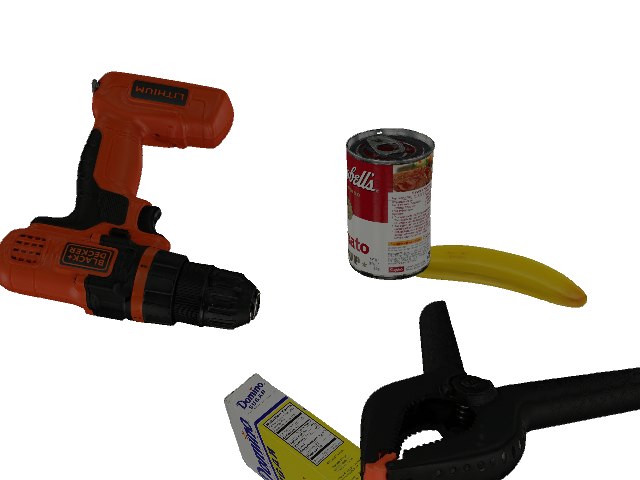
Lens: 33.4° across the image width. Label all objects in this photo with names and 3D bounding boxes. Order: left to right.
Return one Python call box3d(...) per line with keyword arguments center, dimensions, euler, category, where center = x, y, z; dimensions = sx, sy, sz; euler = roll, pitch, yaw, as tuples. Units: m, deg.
box3d(center=(-0.119, -0.029, 0.766), dimensions=(0.184, 0.187, 0.057), euler=(11, -32, 3), category="power drill")
box3d(center=(-0.002, 0.190, 0.875), dimensions=(0.176, 0.093, 0.048), euler=(27, 53, 37), category="sugar box")
box3d(center=(0.055, -0.029, 0.837), dimensions=(0.068, 0.102, 0.068), euler=(-1, 27, 0), category="soup can")
box3d(center=(0.081, 0.095, 0.637), dimensions=(0.165, 0.036, 0.209), euler=(20, 29, 39), category="clamp")
box3d(center=(0.171, 0.035, 1.091), dimensions=(0.198, 0.037, 0.069), euler=(7, 36, 11), category="banana")
